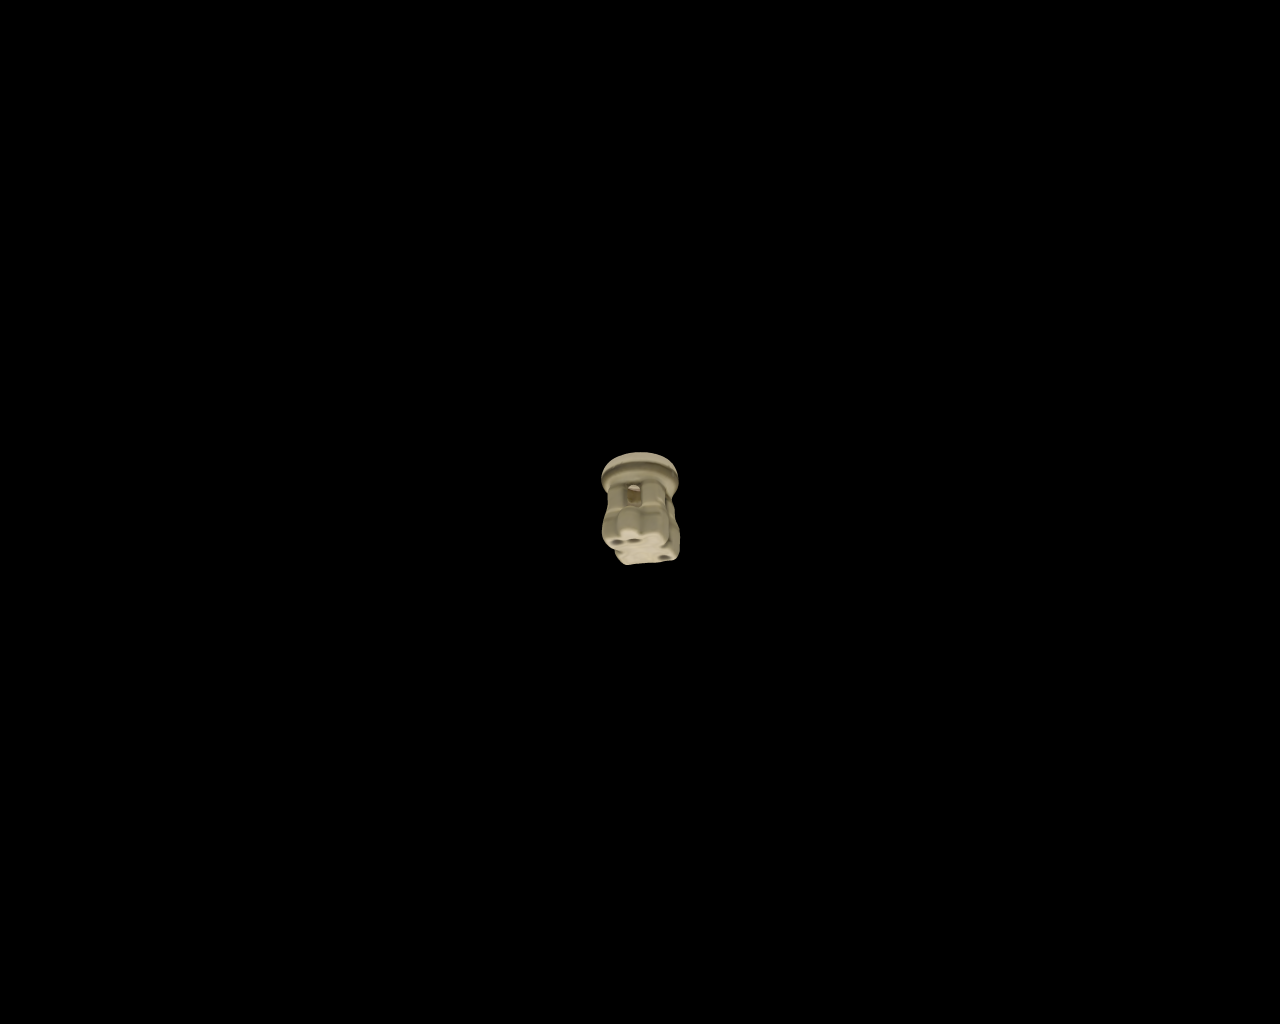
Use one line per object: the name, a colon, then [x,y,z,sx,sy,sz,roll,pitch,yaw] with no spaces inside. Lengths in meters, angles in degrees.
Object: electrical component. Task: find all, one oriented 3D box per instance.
electrical component: [0.001,-0.003,0.650,0.048,0.055,0.066,-7,-27,14]
